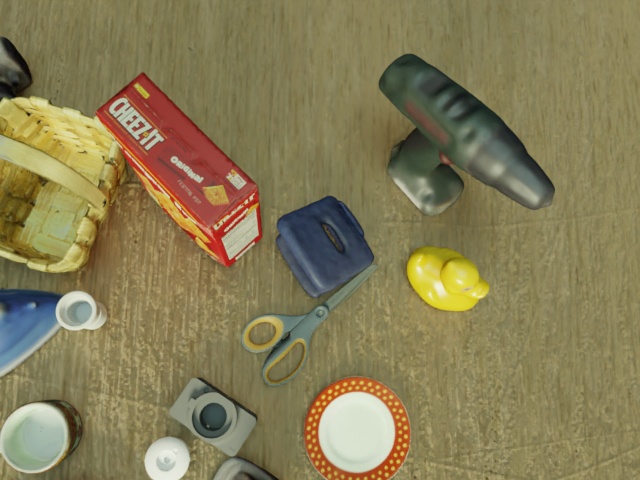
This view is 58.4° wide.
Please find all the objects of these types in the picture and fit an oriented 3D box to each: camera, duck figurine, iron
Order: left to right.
[{"bbox_3d":[-0.411,0.105,0.618,0.258,0.141,0.118,-22,80,-9],"label":"iron"},{"bbox_3d":[-0.428,-0.171,0.699,0.143,0.101,0.137,-22,80,-9],"label":"camera"},{"bbox_3d":[0.162,0.043,0.709,0.104,0.086,0.077,33,77,3],"label":"duck figurine"}]

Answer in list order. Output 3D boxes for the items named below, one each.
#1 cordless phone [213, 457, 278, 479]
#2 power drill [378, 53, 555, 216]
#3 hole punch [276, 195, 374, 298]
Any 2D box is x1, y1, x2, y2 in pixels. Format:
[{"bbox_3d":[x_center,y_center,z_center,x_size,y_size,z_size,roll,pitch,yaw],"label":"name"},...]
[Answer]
[{"bbox_3d":[-0.092,0.309,0.578,0.094,0.185,0.148,23,77,1],"label":"cordless phone"},{"bbox_3d":[0.153,-0.103,0.678,0.076,0.208,0.229,-40,83,-12],"label":"power drill"},{"bbox_3d":[0.006,0.003,0.702,0.101,0.091,0.108,-32,82,-11],"label":"hole punch"}]
